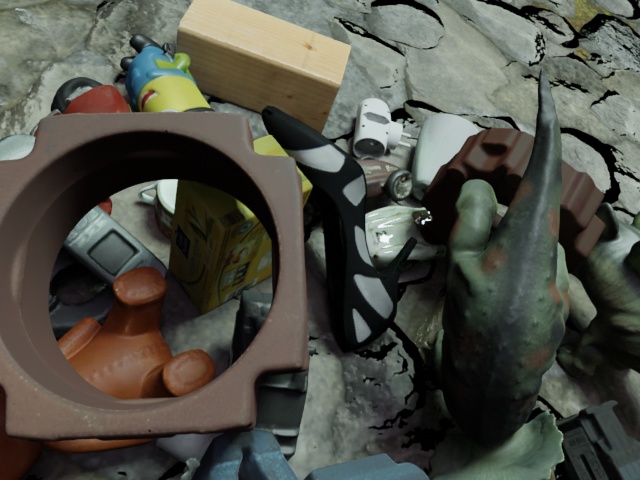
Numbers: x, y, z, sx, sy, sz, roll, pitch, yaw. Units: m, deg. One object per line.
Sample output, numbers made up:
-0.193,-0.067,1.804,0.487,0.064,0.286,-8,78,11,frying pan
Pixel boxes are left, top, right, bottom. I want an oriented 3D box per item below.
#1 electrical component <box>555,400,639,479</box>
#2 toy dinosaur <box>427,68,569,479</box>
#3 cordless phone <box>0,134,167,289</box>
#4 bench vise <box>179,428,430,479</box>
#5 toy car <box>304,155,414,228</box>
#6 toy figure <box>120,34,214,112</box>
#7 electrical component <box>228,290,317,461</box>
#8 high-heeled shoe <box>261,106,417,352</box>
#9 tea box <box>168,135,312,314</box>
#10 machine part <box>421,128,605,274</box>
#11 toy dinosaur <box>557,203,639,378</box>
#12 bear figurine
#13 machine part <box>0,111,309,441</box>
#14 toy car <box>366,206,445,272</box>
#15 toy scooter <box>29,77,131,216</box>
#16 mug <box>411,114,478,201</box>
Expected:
0.288,0.229,0.538,0.048,0.074,0.119,-6,63,-23,electrical component
0.152,0.085,0.452,0.131,0.404,0.192,-2,34,11,toy dinosaur
-0.238,0.016,0.457,0.184,0.089,0.146,41,55,-10,cordless phone
0.009,0.226,0.321,0.223,0.129,0.241,15,33,-40,bench vise
0.019,-0.065,0.631,0.202,0.053,0.089,-16,27,-25,toy car
-0.174,-0.162,0.634,0.089,0.082,0.180,-16,62,-25,toy figure
-0.048,0.110,0.464,0.058,0.114,0.134,10,16,-13,electrical component
-0.001,-0.002,0.532,0.248,0.086,0.145,41,82,-23,high-heeled shoe
-0.082,-0.009,0.508,0.098,0.169,0.068,-29,71,-33,tea box
0.191,-0.026,0.552,0.179,0.179,0.056,35,61,6,machine part
0.348,0.086,0.572,0.105,0.198,0.471,-22,71,-24,toy dinosaur
-0.200,0.117,0.404,0.196,0.132,0.120,-16,66,-43,bear figurine
-0.110,0.023,0.354,0.201,0.087,0.201,-2,76,-3,machine part
0.136,-0.010,0.651,0.202,0.056,0.073,-10,62,-23,toy car
-0.248,-0.085,0.562,0.135,0.075,0.184,33,57,5,toy scooter
0.169,-0.094,0.709,0.109,0.080,0.107,28,64,-2,mug
